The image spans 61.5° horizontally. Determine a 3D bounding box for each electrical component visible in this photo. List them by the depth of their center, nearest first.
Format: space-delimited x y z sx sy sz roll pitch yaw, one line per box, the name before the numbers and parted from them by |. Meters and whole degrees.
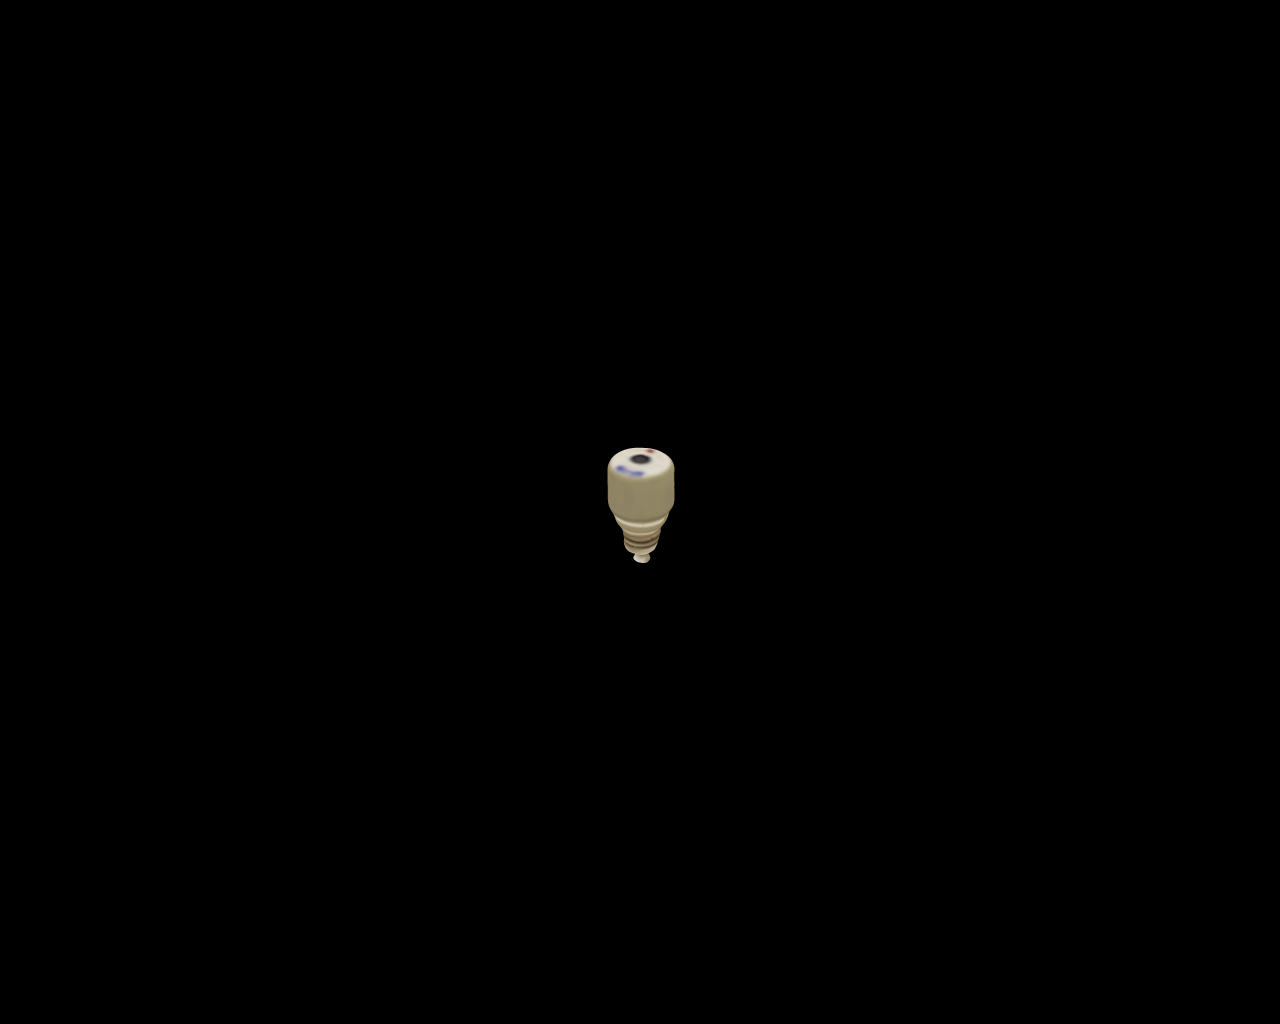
electrical component | 0.001 -0.003 0.650 0.040 0.078 0.040 0 32 0
